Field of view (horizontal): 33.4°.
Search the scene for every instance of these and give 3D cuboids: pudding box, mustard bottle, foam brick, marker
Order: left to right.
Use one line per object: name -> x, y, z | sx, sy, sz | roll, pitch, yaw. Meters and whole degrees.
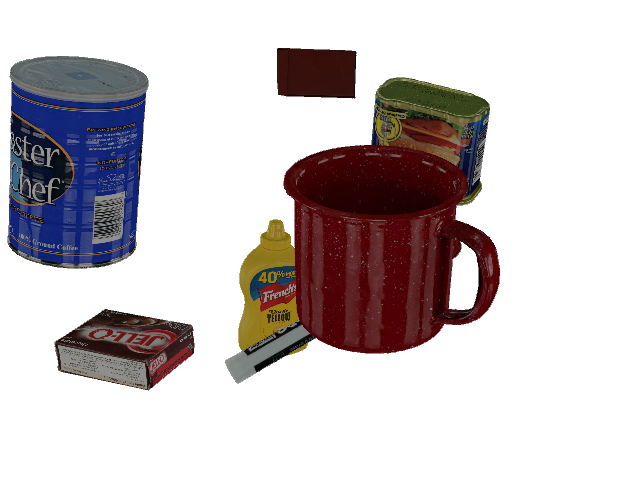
pudding box -> -0.199, 0.110, 1.092 | 0.114, 0.039, 0.089 | 6, 20, 23
mustard bottle -> -0.062, 0.063, 1.452 | 0.096, 0.192, 0.058 | -5, 23, -17
marker -> -0.012, 0.065, 0.766 | 0.121, 0.020, 0.020 | -29, 7, -12
foam brick -> -0.005, -0.181, 1.154 | 0.078, 0.051, 0.053 | 0, 11, -14

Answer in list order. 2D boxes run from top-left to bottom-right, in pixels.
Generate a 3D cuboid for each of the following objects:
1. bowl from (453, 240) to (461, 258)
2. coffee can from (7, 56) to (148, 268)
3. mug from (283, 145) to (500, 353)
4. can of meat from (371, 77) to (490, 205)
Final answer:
bowl -> 0.064, 0.025, 1.102 | 0.162, 0.055, 0.162 | 1, 18, -1
coffee can -> -0.190, -0.063, 0.833 | 0.102, 0.140, 0.103 | 7, 23, -3
mug -> 0.038, 0.008, 0.548 | 0.117, 0.081, 0.093 | 16, 31, 29
can of meat -> 0.093, -0.087, 0.927 | 0.102, 0.084, 0.057 | 17, 34, 21
